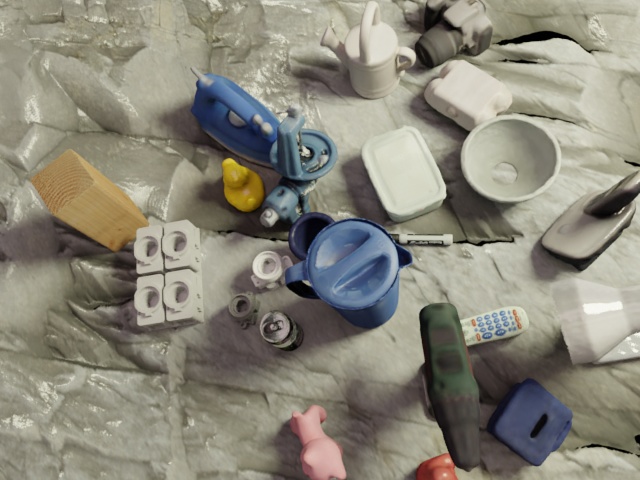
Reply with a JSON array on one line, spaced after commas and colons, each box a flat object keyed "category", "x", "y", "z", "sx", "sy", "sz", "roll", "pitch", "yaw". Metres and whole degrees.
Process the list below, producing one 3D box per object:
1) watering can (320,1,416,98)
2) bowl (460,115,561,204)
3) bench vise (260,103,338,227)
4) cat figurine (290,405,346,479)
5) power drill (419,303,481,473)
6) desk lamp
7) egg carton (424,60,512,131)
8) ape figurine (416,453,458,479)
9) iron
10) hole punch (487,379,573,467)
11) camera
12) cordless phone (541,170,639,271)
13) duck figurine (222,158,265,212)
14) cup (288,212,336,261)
[{"category": "watering can", "x": 0.087, "y": -0.357, "z": 1.067, "sx": 0.172, "sy": 0.194, "sz": 0.101, "roll": -8, "pitch": 70, "yaw": 7}, {"category": "bowl", "x": 0.331, "y": -0.131, "z": 1.011, "sx": 0.167, "sy": 0.075, "sz": 0.167, "roll": -3, "pitch": 71, "yaw": 9}, {"category": "bench vise", "x": -0.039, "y": -0.124, "z": 0.996, "sx": 0.121, "sy": 0.220, "sz": 0.207, "roll": 7, "pitch": 73, "yaw": 12}, {"category": "cat figurine", "x": -0.008, "y": 0.322, "z": 0.894, "sx": 0.067, "sy": 0.118, "sz": 0.127, "roll": -31, "pitch": 69, "yaw": -1}, {"category": "power drill", "x": 0.192, "y": 0.215, "z": 0.846, "sx": 0.075, "sy": 0.209, "sz": 0.229, "roll": -10, "pitch": 70, "yaw": 7}, {"category": "desk lamp", "x": 0.430, "y": 0.114, "z": 0.836, "sx": 0.203, "sy": 0.214, "sz": 0.118, "roll": -11, "pitch": 70, "yaw": 6}, {"category": "egg carton", "x": 0.275, "y": -0.266, "z": 1.070, "sx": 0.150, "sy": 0.069, "sz": 0.107, "roll": 38, "pitch": 81, "yaw": 19}, {"category": "ape figurine", "x": 0.183, "y": 0.360, "z": 0.861, "sx": 0.076, "sy": 0.092, "sz": 0.078, "roll": 20, "pitch": 76, "yaw": 16}, {"category": "iron", "x": -0.144, "y": -0.235, "z": 1.094, "sx": 0.257, "sy": 0.141, "sz": 0.119, "roll": 37, "pitch": 81, "yaw": 19}, {"category": "hole punch", "x": 0.322, "y": 0.275, "z": 0.866, "sx": 0.101, "sy": 0.091, "sz": 0.109, "roll": 34, "pitch": 80, "yaw": 19}, {"category": "camera", "x": 0.243, "y": -0.412, "z": 1.108, "sx": 0.137, "sy": 0.101, "sz": 0.143, "roll": -37, "pitch": 69, "yaw": -3}, {"category": "cordless phone", "x": 0.436, "y": -0.038, "z": 0.902, "sx": 0.094, "sy": 0.185, "sz": 0.148, "roll": 41, "pitch": 83, "yaw": 20}, {"category": "duck figurine", "x": -0.152, "y": -0.109, "z": 1.082, "sx": 0.077, "sy": 0.086, "sz": 0.104, "roll": -31, "pitch": 69, "yaw": -1}, {"category": "cup", "x": 0.009, "y": 0.004, "z": 1.011, "sx": 0.117, "sy": 0.095, "sz": 0.091, "roll": -16, "pitch": 69, "yaw": 4}]
